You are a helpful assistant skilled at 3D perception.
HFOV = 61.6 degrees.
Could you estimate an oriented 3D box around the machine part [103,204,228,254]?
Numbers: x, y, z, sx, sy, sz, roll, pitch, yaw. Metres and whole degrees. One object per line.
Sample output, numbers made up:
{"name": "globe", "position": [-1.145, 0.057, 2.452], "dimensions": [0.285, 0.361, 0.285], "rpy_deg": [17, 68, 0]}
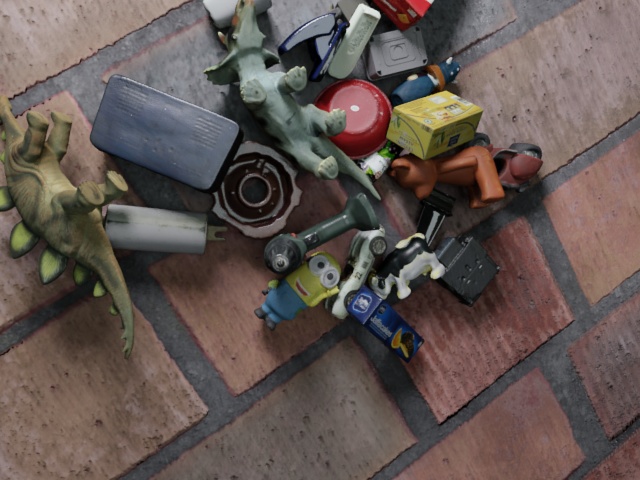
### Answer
{"name": "machine part", "position": [-0.285, -0.017, 0.940], "dimensions": [0.243, 0.079, 0.079], "rpy_deg": [4, 94, -17]}

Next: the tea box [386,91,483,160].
{"name": "tea box", "position": [0.219, -0.220, 1.019], "dimensions": [0.169, 0.098, 0.068], "rpy_deg": [-25, 140, -36]}

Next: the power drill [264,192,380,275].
{"name": "power drill", "position": [-0.002, -0.003, 0.938], "dimensions": [0.207, 0.232, 0.086], "rpy_deg": [-33, 96, -8]}

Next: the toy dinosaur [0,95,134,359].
{"name": "toy dinosaur", "position": [-0.400, -0.037, 0.848], "dimensions": [0.198, 0.105, 0.471], "rpy_deg": [-41, 80, 21]}

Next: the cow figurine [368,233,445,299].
{"name": "cow figurine", "position": [0.151, 0.061, 1.063], "dimensions": [0.167, 0.068, 0.098], "rpy_deg": [-31, 110, 6]}

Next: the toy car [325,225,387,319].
{"name": "toy car", "position": [0.070, 0.058, 1.051], "dimensions": [0.056, 0.073, 0.201], "rpy_deg": [25, 88, -18]}

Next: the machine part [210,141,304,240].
{"name": "machine part", "position": [-0.122, -0.091, 0.991], "dimensions": [0.179, 0.056, 0.179], "rpy_deg": [-1, 95, -16]}

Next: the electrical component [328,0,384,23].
{"name": "electrical component", "position": [0.064, -0.432, 1.014], "dimensions": [0.102, 0.045, 0.078], "rpy_deg": [-40, 96, -8]}

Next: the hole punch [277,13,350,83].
{"name": "hole punch", "position": [-0.014, -0.355, 0.962], "dimensions": [0.092, 0.142, 0.115], "rpy_deg": [30, 98, -13]}

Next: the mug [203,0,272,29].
{"name": "mug", "position": [-0.155, -0.429, 0.936], "dimensions": [0.107, 0.081, 0.109], "rpy_deg": [-35, 109, -1]}

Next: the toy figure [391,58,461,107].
{"name": "toy figure", "position": [0.211, -0.311, 1.065], "dimensions": [0.154, 0.064, 0.058], "rpy_deg": [-35, 66, -15]}

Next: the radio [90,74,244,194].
{"name": "radio", "position": [-0.257, -0.173, 0.907], "dimensions": [0.230, 0.073, 0.131], "rpy_deg": [22, 89, 0]}

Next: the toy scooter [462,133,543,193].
{"name": "toy scooter", "position": [0.375, -0.142, 1.121], "dimensions": [0.184, 0.075, 0.135], "rpy_deg": [9, 92, -13]}

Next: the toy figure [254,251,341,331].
{"name": "toy figure", "position": [-0.041, 0.091, 1.021], "dimensions": [0.180, 0.089, 0.082], "rpy_deg": [-40, 118, 0]}

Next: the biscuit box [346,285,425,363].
{"name": "biscuit box", "position": [0.129, 0.167, 1.044], "dimensions": [0.063, 0.059, 0.202], "rpy_deg": [-51, 133, -6]}

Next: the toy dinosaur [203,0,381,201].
{"name": "toy dinosaur", "position": [-0.056, -0.216, 0.950], "dimensions": [0.131, 0.192, 0.404], "rpy_deg": [-42, 119, -6]}

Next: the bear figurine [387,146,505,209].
{"name": "bear figurine", "position": [0.236, -0.115, 1.039], "dimensions": [0.196, 0.120, 0.132], "rpy_deg": [-12, 85, -5]}

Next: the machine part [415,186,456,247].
{"name": "machine part", "position": [0.228, -0.038, 1.108], "dimensions": [0.084, 0.039, 0.139], "rpy_deg": [28, 86, -22]}

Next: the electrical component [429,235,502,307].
{"name": "electrical component", "position": [0.298, 0.056, 1.127], "dimensions": [0.134, 0.058, 0.115], "rpy_deg": [40, 82, -16]}
